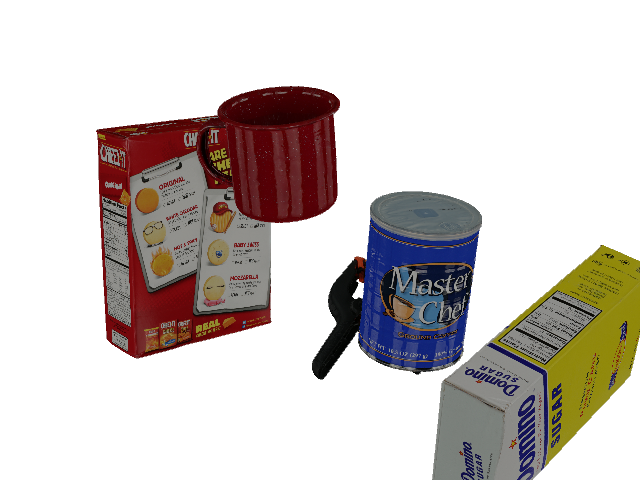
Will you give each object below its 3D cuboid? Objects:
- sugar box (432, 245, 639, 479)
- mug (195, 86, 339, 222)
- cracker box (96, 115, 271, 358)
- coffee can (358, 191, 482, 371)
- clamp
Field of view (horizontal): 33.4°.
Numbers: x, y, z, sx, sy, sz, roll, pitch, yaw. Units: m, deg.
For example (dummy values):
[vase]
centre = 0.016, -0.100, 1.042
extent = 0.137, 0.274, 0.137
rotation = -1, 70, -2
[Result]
[sugar box]
centre = 0.135, 0.082, 0.633
extent = 0.048, 0.093, 0.175
rotation = 24, 41, 30
[mug]
centre = -0.041, -0.066, 0.823
extent = 0.117, 0.081, 0.093
rotation = 3, 27, 14
[cracker box]
centre = -0.130, -0.009, 1.044
extent = 0.163, 0.214, 0.072
rotation = -12, 20, -38
[coffee can]
centre = 0.092, 0.037, 1.001
extent = 0.103, 0.140, 0.103
rotation = 4, 24, -2
[clamp]
centre = 0.059, 0.088, 1.188
extent = 0.120, 0.171, 0.039
rotation = 7, -43, 3
